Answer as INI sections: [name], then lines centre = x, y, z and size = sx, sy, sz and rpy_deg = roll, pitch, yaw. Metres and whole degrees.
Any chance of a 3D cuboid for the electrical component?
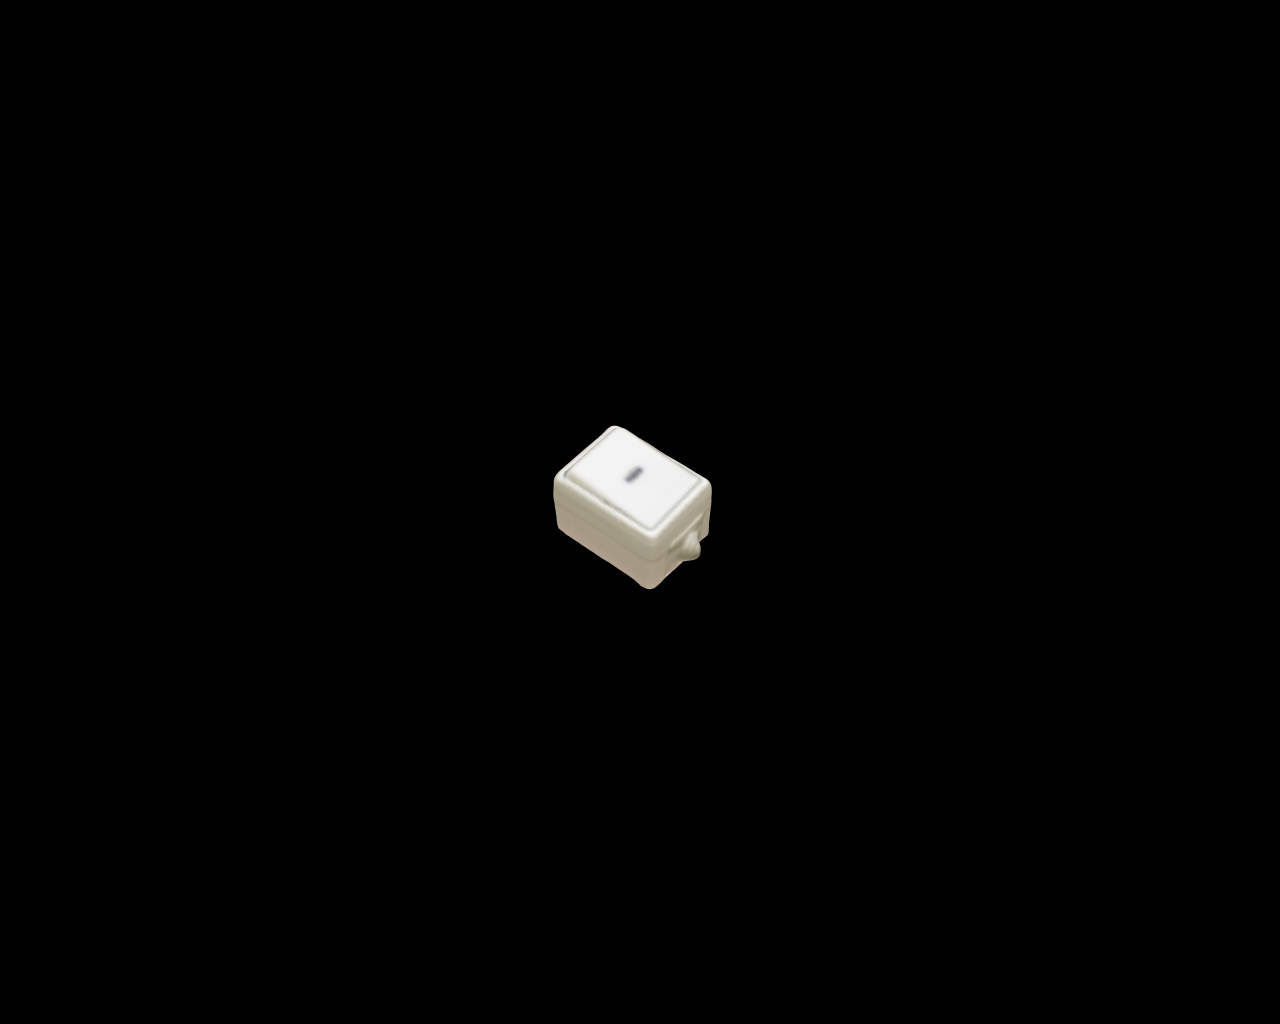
[electrical component]
centre = 0.001, -0.003, 0.650
size = 0.096, 0.061, 0.062
rpy_deg = 33, 58, 24
